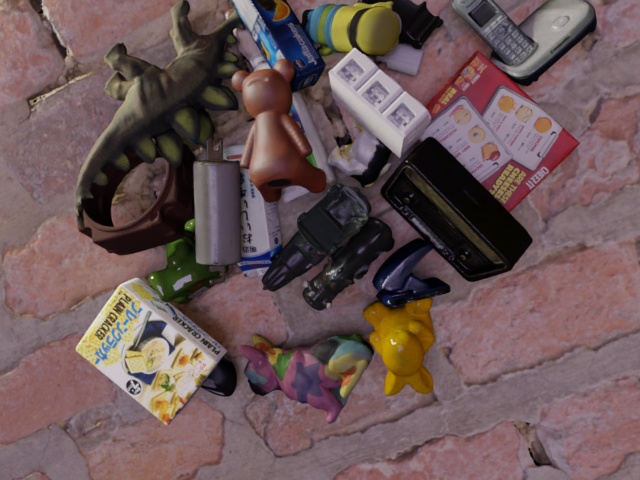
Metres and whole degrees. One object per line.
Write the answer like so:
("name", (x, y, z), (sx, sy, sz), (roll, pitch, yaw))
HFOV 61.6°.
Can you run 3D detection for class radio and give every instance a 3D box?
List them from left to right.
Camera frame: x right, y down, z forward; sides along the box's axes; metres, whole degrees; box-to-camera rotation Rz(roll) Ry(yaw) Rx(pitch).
("radio", (0.210, -0.042, 0.857), (0.229, 0.131, 0.073), (47, 67, 1))

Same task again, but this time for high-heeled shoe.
("high-heeled shoe", (-0.276, 0.233, 1.049), (0.249, 0.086, 0.145), (6, 129, 26))

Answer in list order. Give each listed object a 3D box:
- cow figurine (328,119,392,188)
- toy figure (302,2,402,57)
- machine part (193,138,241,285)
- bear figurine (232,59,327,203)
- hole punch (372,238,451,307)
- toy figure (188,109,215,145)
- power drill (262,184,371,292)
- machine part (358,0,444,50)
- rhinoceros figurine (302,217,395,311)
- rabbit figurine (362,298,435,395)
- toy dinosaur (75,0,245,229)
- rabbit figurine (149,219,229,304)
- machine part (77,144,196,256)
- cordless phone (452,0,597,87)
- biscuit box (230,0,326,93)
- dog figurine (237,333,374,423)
("cow figurine", (0.096, -0.173, 0.896), (0.098, 0.068, 0.167), (37, 104, 3))
("toy figure", (0.044, -0.329, 0.849), (0.180, 0.089, 0.082), (21, 133, 31))
("machine part", (-0.168, -0.046, 0.888), (0.079, 0.079, 0.243), (2, 100, 11))
("bear figurine", (-0.070, -0.173, 0.856), (0.120, 0.132, 0.196), (-13, 74, 15))
("hole punch", (0.143, 0.054, 0.895), (0.116, 0.142, 0.092), (-17, 97, -1))
("toy figure", (-0.247, -0.245, 0.961), (0.064, 0.058, 0.154), (-35, 89, -20))
("power drill", (-0.002, -0.003, 0.859), (0.232, 0.207, 0.086), (-42, 82, -11))
("machine part", (0.123, -0.365, 0.866), (0.139, 0.039, 0.084), (37, 76, 9))
("rhinoceros figurine", (0.050, 0.044, 0.919), (0.190, 0.112, 0.073), (-45, 91, 6))
("rabbit figurine", (0.132, 0.178, 0.893), (0.122, 0.173, 0.162), (-3, 94, 8))
("toy dinosaur", (-0.255, -0.228, 0.874), (0.198, 0.105, 0.471), (41, 76, 3))
("rabbit figurine", (-0.252, 0.009, 0.974), (0.159, 0.121, 0.170), (-34, 76, 11))
("machine part", (-0.320, -0.087, 0.941), (0.202, 0.087, 0.201), (-15, 66, 15))
("cordless phone", (0.307, -0.342, 0.823), (0.146, 0.089, 0.184), (-42, 85, 15))
("biscuit box", (-0.070, -0.341, 0.881), (0.063, 0.059, 0.202), (-28, 84, -25))
("dog figurine", (-0.035, 0.218, 0.967), (0.219, 0.108, 0.191), (29, 104, 8))
